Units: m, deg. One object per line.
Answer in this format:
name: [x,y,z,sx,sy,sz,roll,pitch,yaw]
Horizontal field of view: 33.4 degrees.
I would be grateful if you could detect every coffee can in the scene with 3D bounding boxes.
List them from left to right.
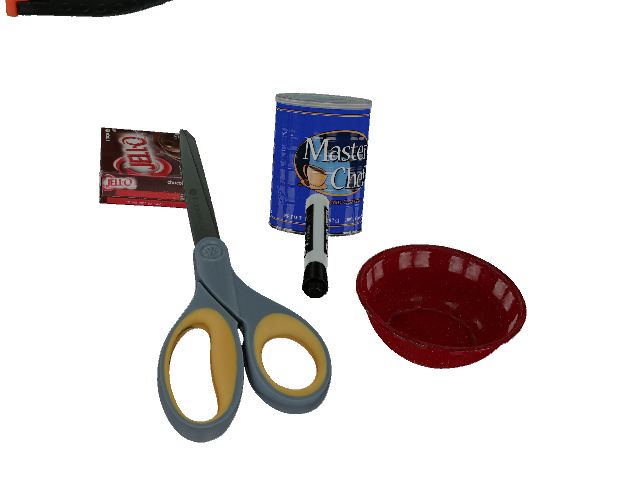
coffee can: [-0.001,-0.083,1.143,0.103,0.140,0.103,4,12,-1]

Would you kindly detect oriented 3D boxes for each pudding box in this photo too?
pudding box: [-0.169,-0.071,1.032,0.090,0.039,0.113,4,24,-14]

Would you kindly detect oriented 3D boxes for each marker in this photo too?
marker: [-0.003,0.003,0.805,0.020,0.020,0.121,0,34,1]

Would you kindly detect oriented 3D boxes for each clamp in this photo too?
clamp: [-0.099,-0.156,0.607,0.171,0.039,0.120,-10,24,-25]

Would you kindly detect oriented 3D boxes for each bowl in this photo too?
bowl: [0.109,0.071,1.010,0.162,0.055,0.162,6,34,-4]

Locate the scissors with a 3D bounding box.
scissors: [-0.040,0.017,0.573,0.096,0.201,0.016,6,-39,-4]
